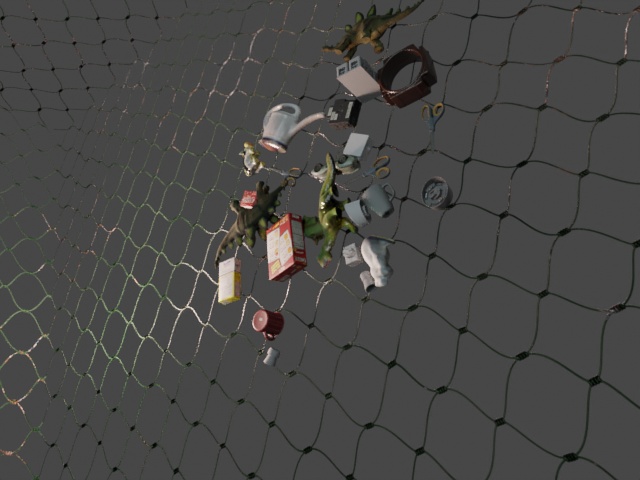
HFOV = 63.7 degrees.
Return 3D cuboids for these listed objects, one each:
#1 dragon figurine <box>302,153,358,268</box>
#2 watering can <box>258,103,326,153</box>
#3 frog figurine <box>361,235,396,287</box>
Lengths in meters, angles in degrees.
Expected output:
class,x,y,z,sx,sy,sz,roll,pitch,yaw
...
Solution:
class,x,y,z,sx,sy,sz,roll,pitch,yaw
dragon figurine,0.006,-0.095,1.894,0.239,0.121,0.418,-31,58,36
watering can,-0.136,-0.475,2.186,0.350,0.103,0.225,20,85,43
frog figurine,0.184,0.067,1.675,0.137,0.122,0.160,-169,94,-75
